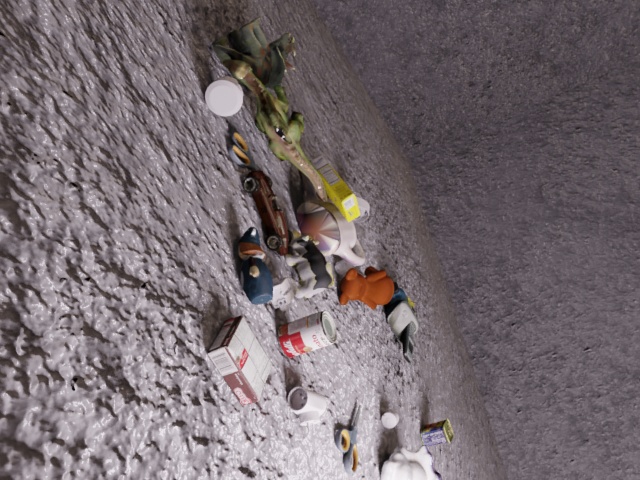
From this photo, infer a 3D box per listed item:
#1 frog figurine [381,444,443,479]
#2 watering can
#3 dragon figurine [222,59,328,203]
[{"bbox_3d":[0.205,0.577,1.252,0.159,0.121,0.139,2,71,-31],"label":"frog figurine"},{"bbox_3d":[0.004,-0.071,1.414,0.350,0.103,0.225,56,20,12],"label":"watering can"},{"bbox_3d":[-0.093,-0.255,1.219,0.409,0.121,0.244,56,9,-4],"label":"dragon figurine"}]
